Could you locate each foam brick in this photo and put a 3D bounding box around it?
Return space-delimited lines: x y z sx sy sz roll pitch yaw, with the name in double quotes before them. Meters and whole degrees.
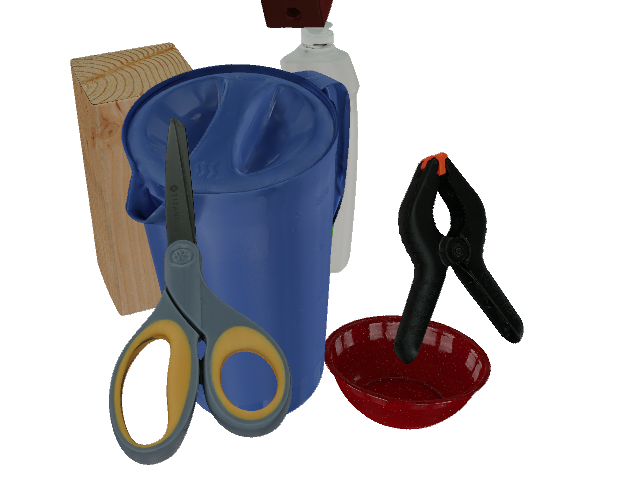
"foam brick" -0.022 -0.222 0.890 0.053 0.051 0.078 2 -39 14

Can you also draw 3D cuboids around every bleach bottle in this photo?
"bleach bottle" -0.014 -0.092 1.060 0.102 0.251 0.068 5 27 8

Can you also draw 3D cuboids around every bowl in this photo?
"bowl" 0.081 0.135 1.035 0.162 0.055 0.162 3 25 -2

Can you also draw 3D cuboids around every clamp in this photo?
"clamp" 0.097 0.018 0.872 0.120 0.171 0.039 -17 -1 -32

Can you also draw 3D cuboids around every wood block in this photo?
"wood block" -0.150 -0.051 0.912 0.090 0.206 0.090 -13 36 -18

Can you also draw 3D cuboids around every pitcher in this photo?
"pitcher" -0.046 0.006 0.735 0.149 0.243 0.145 -5 44 -4

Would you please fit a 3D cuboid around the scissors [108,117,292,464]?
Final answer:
"scissors" -0.052 0.019 0.542 0.096 0.201 0.016 7 -33 6
